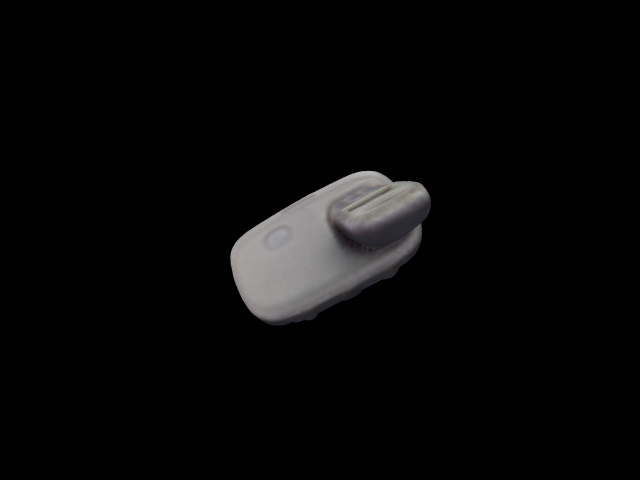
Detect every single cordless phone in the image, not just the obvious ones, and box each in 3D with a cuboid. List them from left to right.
[{"bbox_3d":[0.004,0.001,0.400,0.147,0.185,0.094,-32,86,-2],"label":"cordless phone"}]
